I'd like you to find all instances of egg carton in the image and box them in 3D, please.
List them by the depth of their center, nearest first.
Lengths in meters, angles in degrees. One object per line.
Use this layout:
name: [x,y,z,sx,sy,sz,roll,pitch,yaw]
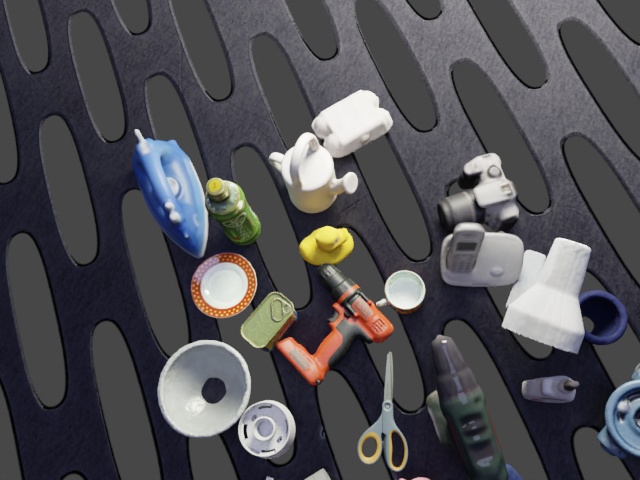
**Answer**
egg carton: [0.066,-0.234,1.165,0.150,0.069,0.107,-31,72,-5]

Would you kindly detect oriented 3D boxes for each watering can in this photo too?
watering can: [-0.015,-0.130,1.073,0.172,0.194,0.101,1,72,6]

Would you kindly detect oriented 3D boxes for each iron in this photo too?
iron: [-0.295,-0.092,1.116,0.118,0.141,0.258,-26,71,-3]

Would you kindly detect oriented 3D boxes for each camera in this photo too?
camera: [0.289,-0.080,1.076,0.137,0.101,0.143,-17,71,0]

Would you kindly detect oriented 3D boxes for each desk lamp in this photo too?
desk lamp: [0.377,0.092,0.951,0.117,0.214,0.203,19,75,12]

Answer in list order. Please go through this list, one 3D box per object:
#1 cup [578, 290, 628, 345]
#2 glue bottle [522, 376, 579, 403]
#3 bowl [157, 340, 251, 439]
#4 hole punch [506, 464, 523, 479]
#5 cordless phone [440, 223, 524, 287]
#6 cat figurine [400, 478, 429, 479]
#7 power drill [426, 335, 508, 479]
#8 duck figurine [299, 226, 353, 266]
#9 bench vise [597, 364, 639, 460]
cup: [0.454,0.144,0.990,0.117,0.095,0.091,-10,71,2]
glue bottle: [0.382,0.240,0.924,0.078,0.173,0.037,1,72,6]
bowl: [-0.198,0.267,1.024,0.167,0.075,0.167,-2,72,5]
hole punch: [0.293,0.422,0.916,0.101,0.091,0.109,43,81,17]
cordless phone: [0.287,0.018,0.999,0.147,0.185,0.094,-2,72,5]
cat figurine: [0.173,0.433,0.911,0.067,0.118,0.127,-24,71,-2]
power drill: [0.221,0.274,0.910,0.075,0.208,0.229,-20,71,-1]
duck figurine: [0.010,0.004,1.084,0.104,0.086,0.077,-13,71,1]
bench vise: [0.523,0.242,0.885,0.121,0.220,0.207,21,75,12]
